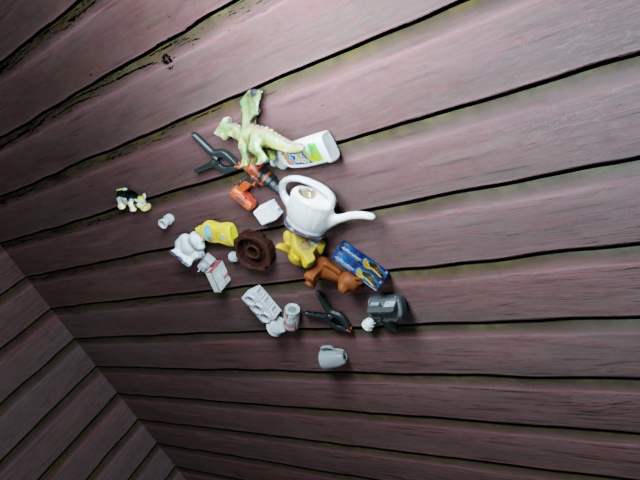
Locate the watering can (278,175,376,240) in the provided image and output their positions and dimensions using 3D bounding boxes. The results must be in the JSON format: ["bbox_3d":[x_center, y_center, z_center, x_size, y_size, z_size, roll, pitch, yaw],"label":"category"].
[{"bbox_3d":[0.005,-0.087,1.733,0.349,0.219,0.106,28,44,11],"label":"watering can"}]

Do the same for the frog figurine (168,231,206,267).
[{"bbox_3d":[-0.536,0.018,2.169,0.139,0.159,0.122,42,7,21],"label":"frog figurine"}]

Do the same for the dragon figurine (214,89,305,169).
[{"bbox_3d":[-0.201,-0.357,1.631,0.408,0.242,0.123,-6,8,45],"label":"dragon figurine"}]
